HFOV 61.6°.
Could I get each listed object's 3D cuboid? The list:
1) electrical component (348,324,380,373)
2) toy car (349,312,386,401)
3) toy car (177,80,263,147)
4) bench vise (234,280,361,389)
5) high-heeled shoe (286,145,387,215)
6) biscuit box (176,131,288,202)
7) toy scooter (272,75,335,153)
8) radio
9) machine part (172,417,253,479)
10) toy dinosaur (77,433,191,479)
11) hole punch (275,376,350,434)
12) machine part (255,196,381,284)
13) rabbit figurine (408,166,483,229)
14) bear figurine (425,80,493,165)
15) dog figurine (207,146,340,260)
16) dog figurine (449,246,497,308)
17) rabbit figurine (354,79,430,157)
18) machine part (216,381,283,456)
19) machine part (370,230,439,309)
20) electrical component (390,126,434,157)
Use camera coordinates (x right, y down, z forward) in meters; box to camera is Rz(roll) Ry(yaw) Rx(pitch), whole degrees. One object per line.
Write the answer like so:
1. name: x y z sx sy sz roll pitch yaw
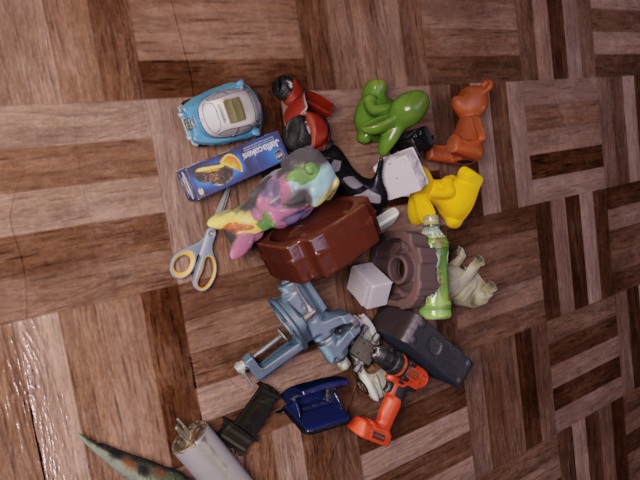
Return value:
1. electrical component: 0.085 0.225 1.113 0.063 0.021 0.094 37 78 -20
2. toy car: 0.103 0.253 1.164 0.073 0.056 0.201 -30 106 -26
3. toy car: -0.167 -0.229 0.967 0.162 0.103 0.109 -22 101 -30
4. bench vise: -0.050 0.194 1.037 0.240 0.129 0.223 -36 114 -14
5. high-heeled shoe: 0.028 -0.119 1.121 0.249 0.086 0.145 6 120 -14
6. biscuit box: -0.158 -0.139 0.997 0.203 0.059 0.062 -29 106 -27
7. toy scooter: -0.017 -0.238 1.056 0.135 0.075 0.184 6 58 -43
8. radio: 0.228 0.235 1.194 0.229 0.131 0.073 39 74 -25
9. machine part: -0.192 0.415 0.984 0.079 0.079 0.243 -41 111 -23
10. toy dinosaur: -0.264 0.486 0.927 0.192 0.131 0.404 -19 97 -41
11. hole punch: -0.009 0.310 1.064 0.142 0.116 0.092 -10 103 -28
12. machine part: -0.002 -0.003 1.011 0.201 0.201 0.087 -31 109 -26
13. rabbit figurine: 0.258 -0.107 1.232 0.173 0.122 0.162 27 87 -14
14. bear figurine: 0.332 -0.278 1.251 0.132 0.120 0.195 6 87 -27
15. dog figurine: -0.089 -0.061 0.963 0.219 0.191 0.108 -37 93 -21
16. dog figurine: 0.301 0.129 1.267 0.190 0.121 0.172 -33 105 -11
17. rabbit figurine: 0.144 -0.261 1.108 0.121 0.170 0.159 45 69 -23
18. machine part: -0.135 0.340 1.039 0.084 0.039 0.139 45 71 -18
19. machine part: 0.176 0.061 1.140 0.056 0.179 0.179 0 91 -34
20. electrical component: 0.213 -0.221 1.204 0.119 0.075 0.047 -41 112 -37
